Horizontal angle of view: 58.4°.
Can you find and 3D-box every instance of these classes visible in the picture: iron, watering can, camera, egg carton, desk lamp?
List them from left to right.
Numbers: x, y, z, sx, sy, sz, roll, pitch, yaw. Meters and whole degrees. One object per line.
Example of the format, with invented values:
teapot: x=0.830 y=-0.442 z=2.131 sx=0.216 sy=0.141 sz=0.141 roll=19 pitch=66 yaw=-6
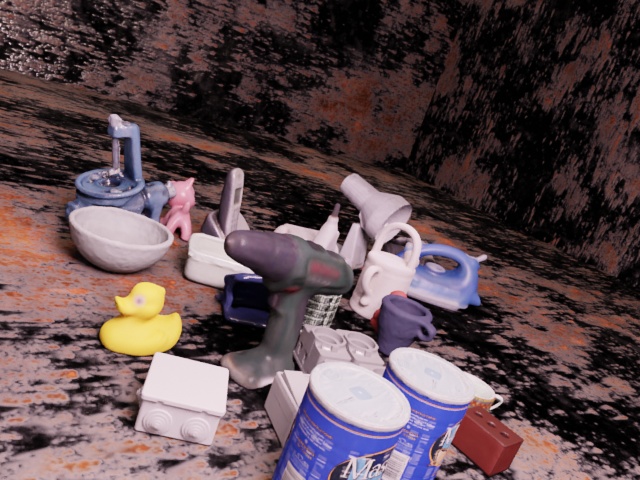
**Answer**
egg carton: x=-0.034 y=0.016 z=1.293 sx=0.151 sy=0.069 sz=0.107 roll=12 pitch=17 yaw=-27
desk lamp: x=0.094 y=-0.038 z=1.366 sx=0.202 sy=0.213 sz=0.118 roll=29 pitch=18 yaw=30
watering can: x=0.138 y=0.056 z=1.136 sx=0.101 sy=0.194 sz=0.173 roll=22 pitch=16 yaw=9
camera: x=0.211 y=0.037 z=1.469 sx=0.137 sy=0.101 sz=0.143 roll=13 pitch=17 yaw=-23
iron: x=0.265 y=0.067 z=1.354 sx=0.258 sy=0.141 sz=0.118 roll=17 pitch=16 yaw=-10

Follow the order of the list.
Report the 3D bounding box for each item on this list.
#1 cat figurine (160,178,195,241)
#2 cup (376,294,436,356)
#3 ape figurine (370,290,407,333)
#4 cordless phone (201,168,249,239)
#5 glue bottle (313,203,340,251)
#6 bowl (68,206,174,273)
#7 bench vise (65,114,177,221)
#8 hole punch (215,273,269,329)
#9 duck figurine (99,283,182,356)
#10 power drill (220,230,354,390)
cat figurine: x=-0.290 y=-0.074 z=1.196 sx=0.067 sy=0.118 sz=0.127 roll=12 pitch=17 yaw=-25
cup: x=0.143 y=0.159 z=0.976 sx=0.092 sy=0.095 sz=0.117 roll=7 pitch=20 yaw=-39
ape figurine: x=0.135 y=0.135 z=1.056 sx=0.078 sy=0.092 sz=0.076 roll=12 pitch=17 yaw=-26
cordless phone: x=-0.171 y=-0.058 z=1.159 sx=0.094 sy=0.185 sz=0.148 roll=21 pitch=15 yaw=6
glue bottle: x=0.011 y=0.004 z=1.196 sx=0.037 sy=0.173 sz=0.078 roll=26 pitch=17 yaw=23
bowl: x=-0.332 y=0.008 z=0.943 sx=0.167 sy=0.075 sz=0.167 roll=18 pitch=15 yaw=-5
bench vise: x=-0.366 y=-0.125 z=1.084 sx=0.121 sy=0.220 sz=0.208 roll=25 pitch=16 yaw=18
hole punch: x=-0.106 y=0.083 z=0.935 sx=0.109 sy=0.091 sz=0.101 roll=14 pitch=16 yaw=-21
duck figurine: x=-0.226 y=0.097 z=0.748 sx=0.105 sy=0.086 sz=0.077 roll=6 pitch=20 yaw=-40
power drill: x=-0.056 y=0.088 z=0.760 sx=0.075 sy=0.208 sz=0.230 roll=32 pitch=19 yaw=37
